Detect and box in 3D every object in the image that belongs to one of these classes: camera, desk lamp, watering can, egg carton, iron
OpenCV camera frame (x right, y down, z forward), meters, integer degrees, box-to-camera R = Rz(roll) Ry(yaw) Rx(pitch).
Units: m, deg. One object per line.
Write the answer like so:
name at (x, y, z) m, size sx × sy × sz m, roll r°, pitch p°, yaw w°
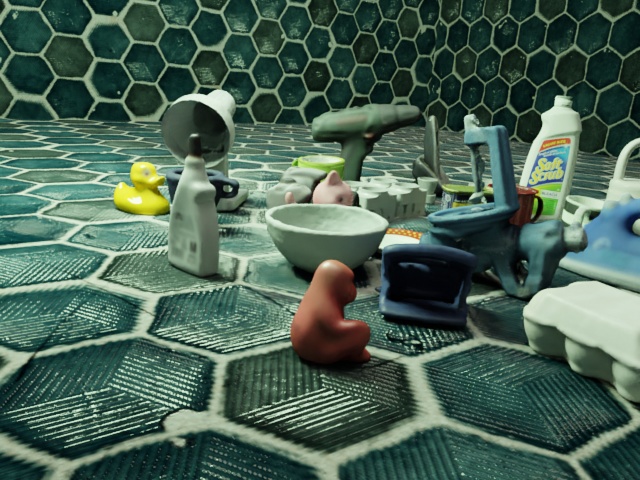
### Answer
camera at (-0.007, -0.066, 0.965) m, size 0.136 × 0.101 × 0.143 m, roll 8°, pitch 16°, yaw 13°
desk lamp at (-0.200, -0.162, 1.041) m, size 0.118 × 0.213 × 0.203 m, roll 6°, pitch 16°, yaw 5°
watering can at (0.562, -0.080, 0.999) m, size 0.101 × 0.194 × 0.172 m, roll -1°, pitch 17°, yaw -17°
egg carton at (0.278, 0.091, 0.550) m, size 0.107 × 0.069 × 0.149 m, roll -6°, pitch 19°, yaw -33°
iron at (0.476, -0.002, 0.800) m, size 0.257 × 0.141 × 0.119 m, roll 13°, pitch 18°, yaw 28°

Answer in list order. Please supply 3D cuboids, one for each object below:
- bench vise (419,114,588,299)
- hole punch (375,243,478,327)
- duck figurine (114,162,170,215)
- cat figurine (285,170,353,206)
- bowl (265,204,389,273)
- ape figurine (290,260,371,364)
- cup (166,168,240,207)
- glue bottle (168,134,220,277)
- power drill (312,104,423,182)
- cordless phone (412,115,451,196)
bench vise at (0.241, -0.048, 0.751) m, size 0.207 × 0.220 × 0.122 m, roll 9°, pitch 17°, yaw 15°
hole punch at (0.118, 0.038, 0.652) m, size 0.108 × 0.091 × 0.101 m, roll 7°, pitch 16°, yaw 7°
duck figurine at (-0.313, -0.094, 1.005) m, size 0.104 × 0.086 × 0.078 m, roll 10°, pitch 17°, yaw 20°
cat figurine at (0.000, -0.050, 0.880) m, size 0.128 × 0.118 × 0.067 m, roll -4°, pitch 18°, yaw -28°
bowl at (0.007, 0.003, 0.774) m, size 0.167 × 0.075 × 0.167 m, roll 4°, pitch 16°, yaw -1°
ape figurine at (0.011, 0.064, 0.531) m, size 0.076 × 0.092 × 0.077 m, roll 1°, pitch 16°, yaw -11°
cup at (-0.183, -0.059, 0.902) m, size 0.117 × 0.095 × 0.092 m, roll 8°, pitch 16°, yaw 11°
glue bottle at (-0.157, -0.045, 0.717) m, size 0.077 × 0.173 × 0.037 m, roll 18°, pitch 21°, yaw 38°
power drill at (0.094, -0.188, 1.221) m, size 0.229 × 0.208 × 0.075 m, roll 4°, pitch 16°, yaw -3°
cordless phone at (0.275, -0.206, 1.378) m, size 0.094 × 0.185 × 0.148 m, roll 9°, pitch 16°, yaw 14°
